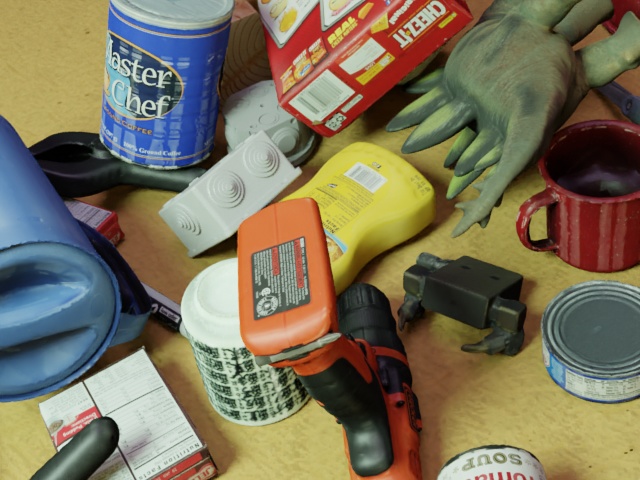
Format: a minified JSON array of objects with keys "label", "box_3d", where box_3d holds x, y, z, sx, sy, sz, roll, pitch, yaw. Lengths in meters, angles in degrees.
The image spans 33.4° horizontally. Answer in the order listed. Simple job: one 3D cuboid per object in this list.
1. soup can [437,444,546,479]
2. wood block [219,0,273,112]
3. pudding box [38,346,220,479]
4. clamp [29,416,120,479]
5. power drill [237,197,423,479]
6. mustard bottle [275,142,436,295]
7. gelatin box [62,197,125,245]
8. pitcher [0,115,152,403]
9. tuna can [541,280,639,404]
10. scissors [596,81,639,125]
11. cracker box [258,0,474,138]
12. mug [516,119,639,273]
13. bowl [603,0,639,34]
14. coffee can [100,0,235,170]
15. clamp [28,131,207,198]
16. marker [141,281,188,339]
[{"label":"soup can","box_3d":[0.106,0.179,0.614,0.068,0.068,0.102,-8,43,5]},{"label":"wood block","box_3d":[-0.132,-0.219,1.065,0.090,0.090,0.206,-24,45,-12]},{"label":"pudding box","box_3d":[-0.134,0.137,0.734,0.090,0.039,0.114,-28,47,-15]},{"label":"clamp","box_3d":[-0.230,0.197,0.679,0.165,0.036,0.209,1,54,39]},{"label":"power drill","box_3d":[0.012,0.060,0.674,0.057,0.187,0.184,-21,44,13]},{"label":"mustard bottle","box_3d":[-0.005,0.001,0.829,0.191,0.058,0.096,-37,54,-24]},{"label":"gelatin box","box_3d":[-0.222,-0.001,0.904,0.089,0.030,0.073,18,50,29]},{"label":"pitcher","box_3d":[-0.237,-0.002,0.795,0.145,0.149,0.243,-30,43,-9]},{"label":"tuna can","box_3d":[0.195,0.069,0.730,0.086,0.034,0.086,-7,44,6]},{"label":"scissors","box_3d":[0.258,-0.090,0.884,0.016,0.096,0.202,14,8,-19]},{"label":"cracker box","box_3d":[0.029,-0.215,0.931,0.164,0.072,0.214,-39,39,25]},{"label":"mug","box_3d":[0.199,-0.025,0.793,0.117,0.081,0.093,-23,44,-12]},{"label":"bowl","box_3d":[0.344,-0.243,1.005,0.162,0.055,0.162,-6,44,6]},{"label":"coffee can","box_3d":[-0.132,-0.145,0.905,0.102,0.140,0.103,8,36,-6]},{"label":"clamp","box_3d":[-0.180,-0.066,0.937,0.171,0.039,0.120,-18,39,-25]},{"label":"marker","box_3d":[-0.133,0.047,0.840,0.121,0.020,0.020,28,56,35]}]
